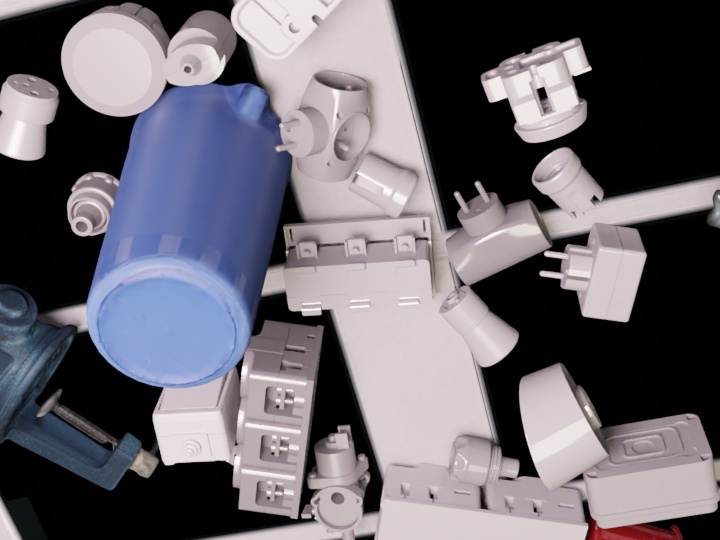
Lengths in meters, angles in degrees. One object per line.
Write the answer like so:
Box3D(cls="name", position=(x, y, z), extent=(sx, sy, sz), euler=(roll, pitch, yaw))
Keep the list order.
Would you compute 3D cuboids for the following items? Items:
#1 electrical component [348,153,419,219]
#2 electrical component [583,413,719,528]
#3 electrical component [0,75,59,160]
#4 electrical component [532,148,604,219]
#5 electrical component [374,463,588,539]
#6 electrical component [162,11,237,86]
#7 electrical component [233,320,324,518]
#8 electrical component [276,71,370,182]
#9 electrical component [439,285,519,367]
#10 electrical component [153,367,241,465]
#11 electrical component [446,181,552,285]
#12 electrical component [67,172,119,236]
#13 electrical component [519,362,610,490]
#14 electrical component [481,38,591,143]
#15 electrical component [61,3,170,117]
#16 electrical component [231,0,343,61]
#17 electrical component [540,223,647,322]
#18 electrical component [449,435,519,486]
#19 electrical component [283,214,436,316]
Box3D(cls="electrical component", position=(0.018, -0.069, 0.870), extent=(0.046, 0.040, 0.040), euler=(27, 117, -4))
Box3D(cls="electrical component", position=(0.258, 0.180, 0.964), extent=(0.113, 0.078, 0.057), euler=(-11, 114, 10))
Box3D(cls="electrical component", position=(-0.268, -0.122, 0.859), extent=(0.045, 0.045, 0.055), euler=(21, 117, -7))
Box3D(cls="electrical component", position=(0.167, -0.068, 0.860), extent=(0.040, 0.040, 0.046), euler=(-38, 115, 21))
Box3D(cls="electrical component", position=(0.110, 0.251, 1.023), extent=(0.186, 0.060, 0.105), euler=(8, 118, 0))
Box3D(cls="electrical component", position=(-0.121, -0.162, 0.806), extent=(0.043, 0.081, 0.043), euler=(2, 118, 4))
Box3D(cls="electrical component", position=(-0.074, 0.131, 0.955), extent=(0.062, 0.089, 0.150), euler=(8, 118, 0))
Box3D(cls="electrical component", position=(-0.034, -0.108, 0.834), extent=(0.044, 0.079, 0.077), euler=(33, 124, 33))
Box3D(cls="electrical component", position=(0.100, 0.046, 0.925), extent=(0.044, 0.044, 0.065), euler=(-38, 105, 21))
Box3D(cls="electrical component", position=(-0.144, 0.127, 0.955), extent=(0.062, 0.096, 0.061), euler=(-4, 117, 7))
Box3D(cls="electrical component", position=(0.105, -0.036, 0.878), extent=(0.077, 0.043, 0.079), euler=(-26, 113, 17))
Box3D(cls="electrical component", position=(-0.220, -0.049, 0.885), extent=(0.048, 0.062, 0.048), euler=(2, 118, 3))
Box3D(cls="electrical component", position=(0.173, 0.133, 0.934), extent=(0.064, 0.099, 0.099), euler=(-29, 113, 11))
Box3D(cls="electrical component", position=(0.139, -0.134, 0.816), extent=(0.078, 0.058, 0.057), euler=(-19, 113, 14))
Box3D(cls="electrical component", position=(-0.184, -0.163, 0.827), extent=(0.080, 0.051, 0.080), euler=(2, 118, 3))
Box3D(cls="electrical component", position=(-0.045, -0.207, 0.789), extent=(0.054, 0.059, 0.095), euler=(40, 114, -16))
Box3D(cls="electrical component", position=(0.189, 0.000, 0.889), extent=(0.077, 0.047, 0.065), euler=(8, 118, 0))
Box3D(cls="electrical component", position=(0.115, 0.178, 0.993), extent=(0.062, 0.043, 0.043), euler=(11, 118, -2))
Box3D(cls="electrical component", position=(0.000, 0.000, 0.895), extent=(0.121, 0.063, 0.078), euler=(-4, 118, 6))
